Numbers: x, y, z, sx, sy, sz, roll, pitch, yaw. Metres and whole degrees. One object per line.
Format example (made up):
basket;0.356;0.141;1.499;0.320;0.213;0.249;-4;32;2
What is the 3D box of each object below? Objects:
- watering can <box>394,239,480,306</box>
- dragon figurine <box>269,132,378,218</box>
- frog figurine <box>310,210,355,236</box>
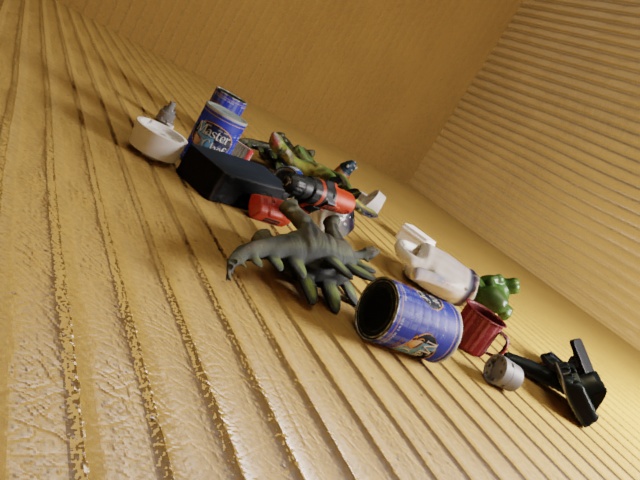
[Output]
watering can;0.278;0.084;1.236;0.224;0.103;0.351;31;13;-3
dragon figurine;0.002;-0.195;1.484;0.406;0.121;0.248;25;29;-47
frog figurine;0.004;-0.063;1.248;0.159;0.120;0.140;-4;23;5
